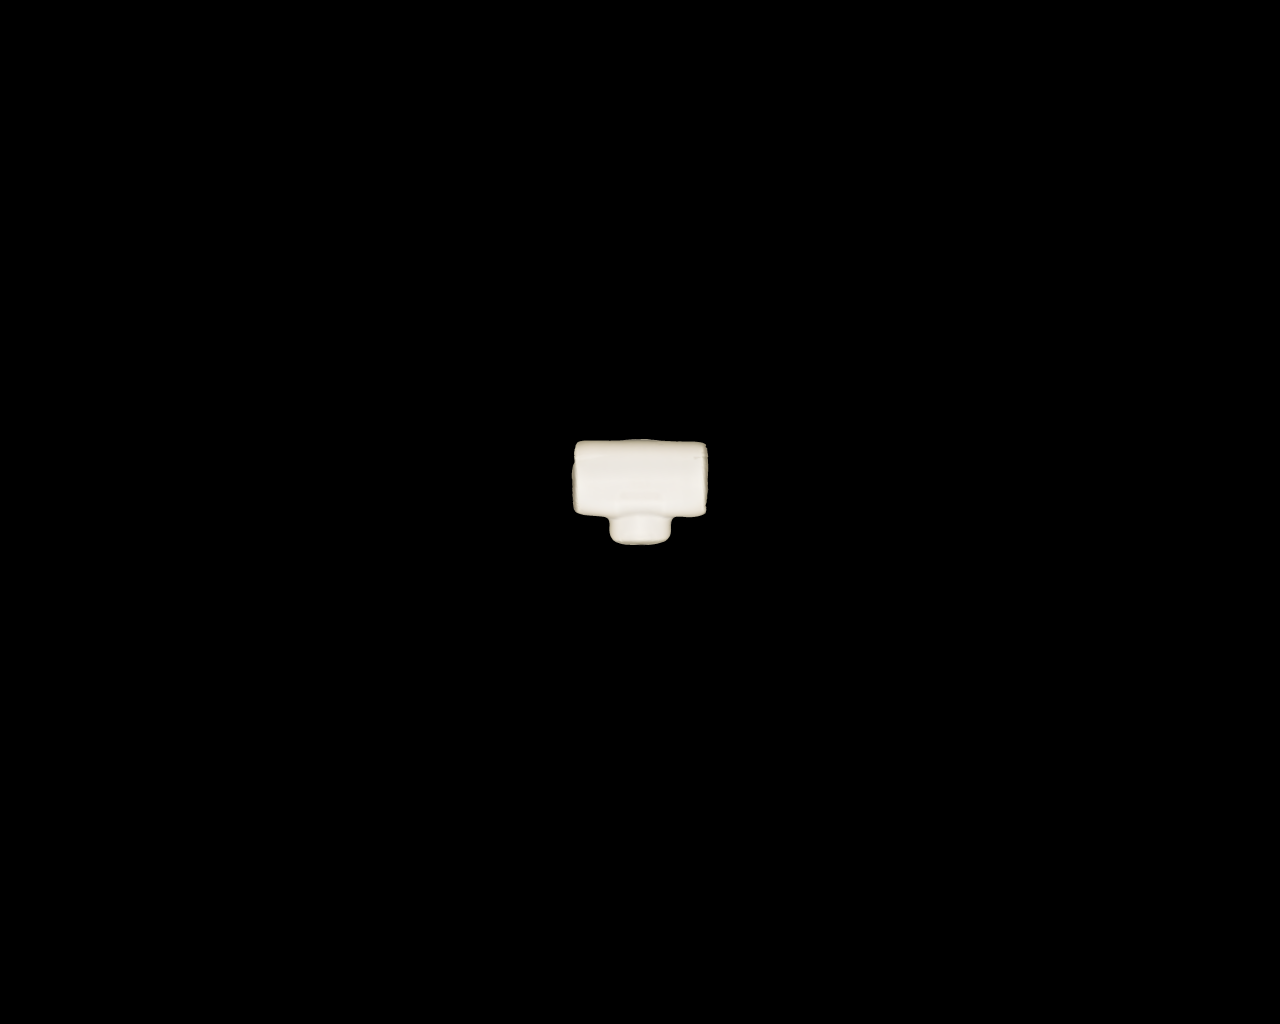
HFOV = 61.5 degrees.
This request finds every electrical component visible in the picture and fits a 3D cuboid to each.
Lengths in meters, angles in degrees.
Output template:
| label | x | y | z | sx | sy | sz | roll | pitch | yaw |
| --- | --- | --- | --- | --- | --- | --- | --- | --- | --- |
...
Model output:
| label | x | y | z | sx | sy | sz | roll | pitch | yaw |
| --- | --- | --- | --- | --- | --- | --- | --- | --- | --- |
| electrical component | 0.001 | -0.003 | 0.650 | 0.077 | 0.079 | 0.043 | 0 | 9 | 0 |
